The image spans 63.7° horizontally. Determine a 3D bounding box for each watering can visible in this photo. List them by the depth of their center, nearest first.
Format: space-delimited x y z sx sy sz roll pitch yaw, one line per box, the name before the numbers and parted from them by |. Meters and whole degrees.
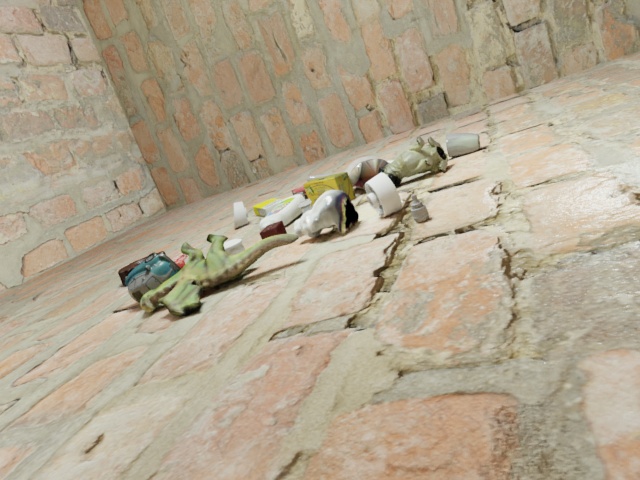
watering can | 0.126 -0.229 1.800 0.348 0.103 0.226 -12 13 0

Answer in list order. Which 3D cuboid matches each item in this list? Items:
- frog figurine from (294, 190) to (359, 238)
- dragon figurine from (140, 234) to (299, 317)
frog figurine | 0.004 -0.067 1.337 0.159 0.120 0.140 -2 38 25
dragon figurine | -0.255 0.093 1.184 0.407 0.120 0.248 -16 30 28
